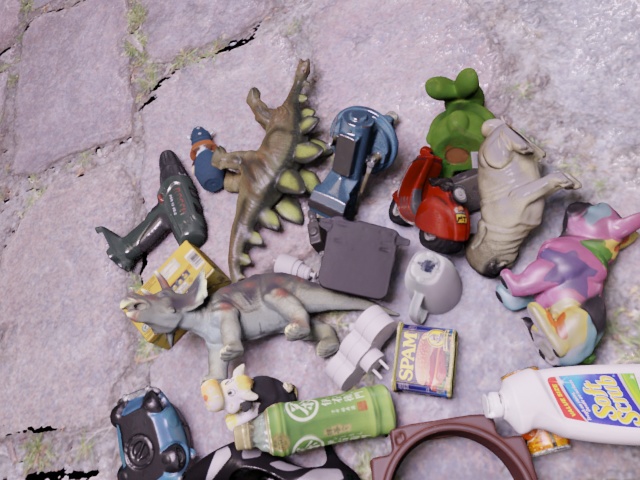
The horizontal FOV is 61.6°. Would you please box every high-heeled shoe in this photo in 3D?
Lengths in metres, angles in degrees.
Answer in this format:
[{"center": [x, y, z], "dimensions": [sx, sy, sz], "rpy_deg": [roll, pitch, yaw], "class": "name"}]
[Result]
[{"center": [-0.066, 0.354, 0.749], "dimensions": [0.249, 0.086, 0.145], "rpy_deg": [-15, 41, -2], "class": "high-heeled shoe"}]

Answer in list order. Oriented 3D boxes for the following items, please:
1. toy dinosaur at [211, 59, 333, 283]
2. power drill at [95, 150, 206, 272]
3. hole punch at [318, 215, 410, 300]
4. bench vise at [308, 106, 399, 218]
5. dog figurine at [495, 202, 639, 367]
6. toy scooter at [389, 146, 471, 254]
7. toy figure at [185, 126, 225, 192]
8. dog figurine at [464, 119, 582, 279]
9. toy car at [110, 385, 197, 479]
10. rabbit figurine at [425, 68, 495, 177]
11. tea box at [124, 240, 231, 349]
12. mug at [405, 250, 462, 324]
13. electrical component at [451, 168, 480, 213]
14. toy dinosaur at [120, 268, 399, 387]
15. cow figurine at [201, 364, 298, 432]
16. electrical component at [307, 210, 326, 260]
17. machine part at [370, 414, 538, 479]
[{"center": [-0.095, -0.121, 0.984], "dimensions": [0.199, 0.105, 0.471], "rpy_deg": [18, 82, 23], "class": "toy dinosaur"}, {"center": [-0.332, -0.048, 1.060], "dimensions": [0.207, 0.086, 0.232], "rpy_deg": [-32, 62, -4], "class": "power drill"}, {"center": [0.061, 0.030, 0.839], "dimensions": [0.142, 0.092, 0.115], "rpy_deg": [13, 85, 9], "class": "hole punch"}, {"center": [0.073, -0.138, 0.906], "dimensions": [0.129, 0.223, 0.240], "rpy_deg": [16, 44, 23], "class": "bench vise"}, {"center": [0.364, 0.048, 0.731], "dimensions": [0.219, 0.108, 0.192], "rpy_deg": [-31, 59, 2], "class": "dog figurine"}, {"center": [0.170, -0.067, 0.821], "dimensions": [0.184, 0.075, 0.135], "rpy_deg": [45, 126, 57], "class": "toy scooter"}, {"center": [-0.231, -0.165, 1.079], "dimensions": [0.057, 0.064, 0.154], "rpy_deg": [-52, 46, 37], "class": "toy figure"}, {"center": [0.254, -0.058, 0.790], "dimensions": [0.190, 0.121, 0.172], "rpy_deg": [-49, 58, 26], "class": "dog figurine"}, {"center": [-0.256, 0.313, 0.846], "dimensions": [0.109, 0.103, 0.161], "rpy_deg": [-25, 72, 11], "class": "toy car"}, {"center": [0.226, -0.204, 0.885], "dimensions": [0.121, 0.158, 0.170], "rpy_deg": [-9, 49, 28], "class": "rabbit figurine"}, {"center": [-0.256, 0.098, 0.963], "dimensions": [0.169, 0.068, 0.098], "rpy_deg": [-47, 59, -3], "class": "tea box"}, {"center": [0.158, 0.067, 0.798], "dimensions": [0.081, 0.107, 0.109], "rpy_deg": [27, 77, 30], "class": "mug"}, {"center": [0.242, -0.068, 0.852], "dimensions": [0.102, 0.078, 0.045], "rpy_deg": [-17, 31, 7], "class": "electrical component"}, {"center": [-0.096, 0.109, 0.856], "dimensions": [0.405, 0.131, 0.192], "rpy_deg": [-9, 49, -18], "class": "toy dinosaur"}, {"center": [-0.097, 0.230, 0.787], "dimensions": [0.098, 0.167, 0.068], "rpy_deg": [-33, 54, 6], "class": "cow figurine"}, {"center": [-0.002, -0.003, 0.915], "dimensions": [0.021, 0.063, 0.094], "rpy_deg": [-15, 64, 14], "class": "electrical component"}, {"center": [0.171, 0.329, 0.669], "dimensions": [0.202, 0.087, 0.201], "rpy_deg": [-11, 63, 6], "class": "machine part"}]
